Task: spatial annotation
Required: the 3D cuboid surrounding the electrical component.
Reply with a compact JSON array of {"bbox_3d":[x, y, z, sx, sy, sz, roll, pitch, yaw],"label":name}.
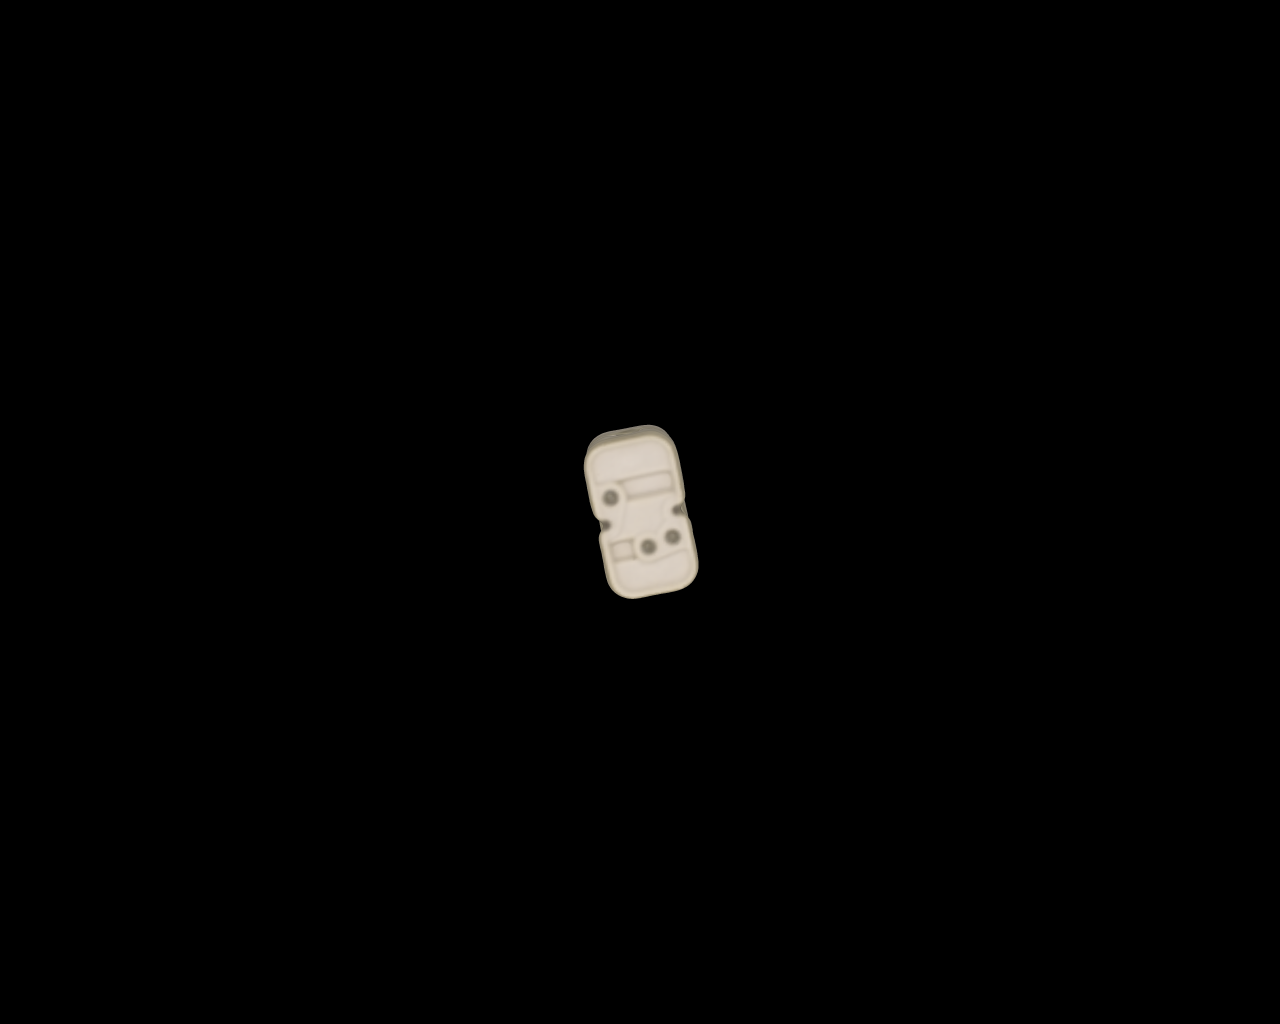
[{"bbox_3d":[0.001,-0.003,0.650,0.054,0.095,0.059,-11,11,2],"label":"electrical component"}]
